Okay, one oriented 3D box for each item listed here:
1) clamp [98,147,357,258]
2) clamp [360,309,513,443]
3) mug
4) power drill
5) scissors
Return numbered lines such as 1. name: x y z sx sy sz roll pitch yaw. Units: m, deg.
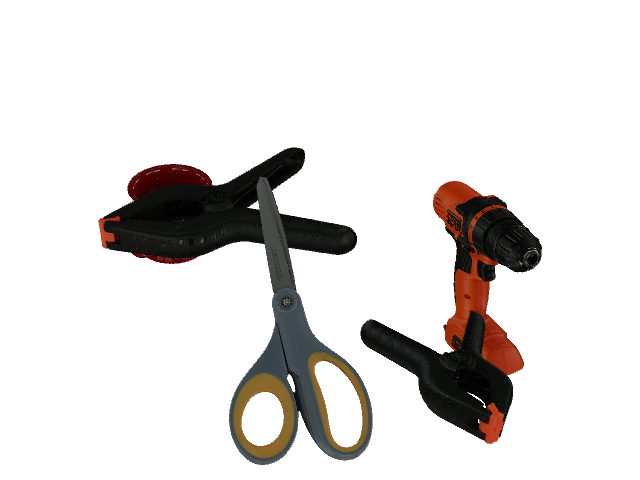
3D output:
1. clamp: -0.086 -0.028 0.930 0.210 0.036 0.164 -6 32 -8
2. clamp: 0.123 0.111 0.929 0.120 0.039 0.172 -14 35 -22
3. mug: -0.173 -0.022 1.190 0.093 0.081 0.117 19 39 23
4. power drill: 0.176 0.046 1.116 0.057 0.188 0.184 -11 25 -15
5. scissors: -0.036 0.056 0.681 0.096 0.202 0.016 -25 -25 -9
